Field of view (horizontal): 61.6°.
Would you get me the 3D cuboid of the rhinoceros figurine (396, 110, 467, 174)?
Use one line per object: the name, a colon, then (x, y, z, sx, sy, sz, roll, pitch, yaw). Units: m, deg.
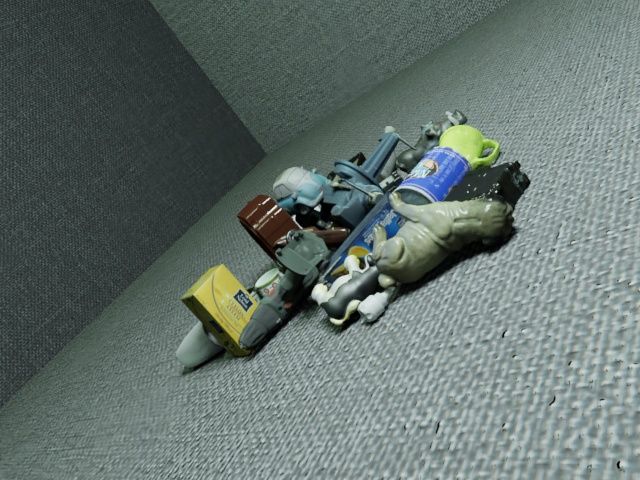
rhinoceros figurine: (0.264, -0.219, 1.247, 0.190, 0.112, 0.073, -39, 12, 24)

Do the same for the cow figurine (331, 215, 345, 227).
cow figurine: (0.095, -0.075, 1.254, 0.127, 0.085, 0.195, -41, 19, -19)

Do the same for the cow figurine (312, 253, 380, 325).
cow figurine: (0.072, 0.073, 0.926, 0.167, 0.068, 0.098, -41, 21, -1)

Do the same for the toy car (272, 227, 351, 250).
toy car: (-0.002, -0.003, 1.151, 0.202, 0.053, 0.089, -3, -10, -20)

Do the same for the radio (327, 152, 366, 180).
radio: (0.078, -0.162, 1.547, 0.131, 0.073, 0.230, -31, 17, 22)

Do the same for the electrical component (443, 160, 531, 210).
electrical component: (0.273, -0.074, 0.922, 0.134, 0.058, 0.115, -15, 25, 52)

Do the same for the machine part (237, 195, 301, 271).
machine part: (-0.100, -0.007, 1.271, 0.087, 0.201, 0.201, -43, 17, -10)

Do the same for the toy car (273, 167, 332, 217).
toy car: (-0.056, -0.121, 1.274, 0.162, 0.102, 0.109, -10, 35, 51)

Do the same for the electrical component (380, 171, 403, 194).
electrical component: (0.172, -0.117, 1.270, 0.075, 0.047, 0.119, -36, 17, 6)

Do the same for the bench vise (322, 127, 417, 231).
bench vise: (0.097, -0.136, 1.107, 0.240, 0.129, 0.224, -56, 13, -8)

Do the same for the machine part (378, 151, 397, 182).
machine part: (0.157, -0.183, 1.433, 0.079, 0.079, 0.243, -28, 18, 30)

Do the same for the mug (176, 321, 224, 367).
mug: (-0.269, 0.229, 1.209, 0.107, 0.080, 0.110, -40, 16, 13)

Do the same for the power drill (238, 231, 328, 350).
power drill: (-0.065, 0.094, 1.045, 0.232, 0.086, 0.207, -45, -20, -42)

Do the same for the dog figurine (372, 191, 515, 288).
dog figurine: (0.190, 0.007, 0.835, 0.191, 0.121, 0.172, 7, 79, 45)

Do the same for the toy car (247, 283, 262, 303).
toy car: (-0.183, 0.155, 1.235, 0.074, 0.056, 0.202, -21, 10, 23)

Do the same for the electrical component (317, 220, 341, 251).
electrical component: (0.026, -0.006, 1.225, 0.021, 0.094, 0.063, 11, 76, 60)

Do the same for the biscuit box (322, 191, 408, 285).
biscuit box: (0.088, 0.005, 0.998, 0.202, 0.059, 0.063, -50, 10, 23)

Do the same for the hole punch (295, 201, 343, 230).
hole punch: (0.000, -0.054, 1.337, 0.092, 0.115, 0.142, -28, 21, 13)

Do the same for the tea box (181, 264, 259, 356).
tea box: (-0.188, 0.145, 1.099, 0.068, 0.169, 0.098, -21, 25, 49)
